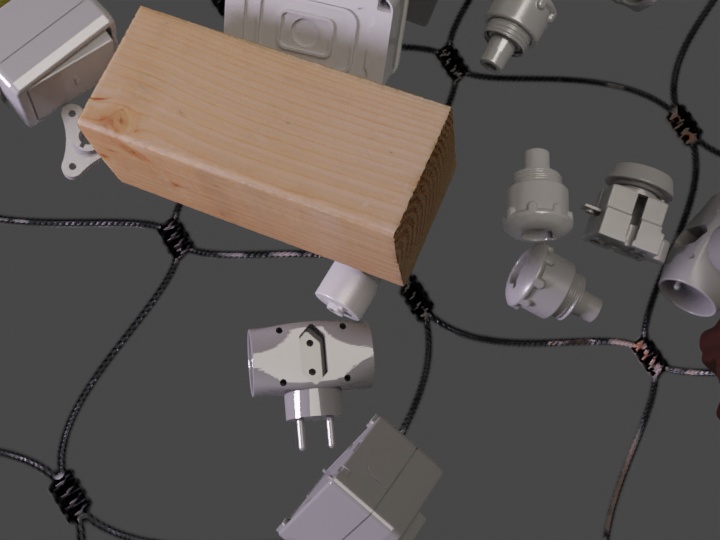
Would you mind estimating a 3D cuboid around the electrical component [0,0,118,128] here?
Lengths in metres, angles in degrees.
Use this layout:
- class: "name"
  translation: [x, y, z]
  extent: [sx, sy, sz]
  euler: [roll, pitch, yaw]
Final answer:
- class: "electrical component"
  translation: [-0.207, -0.138, 0.698]
  extent: [0.096, 0.061, 0.061]
  euler: [-43, 86, -16]

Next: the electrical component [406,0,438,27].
- class: "electrical component"
  translation: [0.028, -0.230, 0.764]
  extent: [0.076, 0.047, 0.083]
  euler: [19, 74, -3]

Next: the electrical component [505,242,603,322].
- class: "electrical component"
  translation: [0.133, 0.014, 0.724]
  extent: [0.062, 0.048, 0.048]
  euler: [28, 74, -8]

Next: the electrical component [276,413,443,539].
- class: "electrical component"
  translation: [0.000, 0.145, 0.649]
  extent: [0.061, 0.096, 0.061]
  euler: [40, 45, 3]

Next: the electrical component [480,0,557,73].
- class: "electrical component"
  translation: [0.107, -0.170, 0.764]
  extent: [0.048, 0.048, 0.062]
  euler: [29, 81, -1]

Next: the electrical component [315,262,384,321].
- class: "electrical component"
  translation: [0.000, 0.000, 0.708]
  extent: [0.044, 0.044, 0.065]
  euler: [31, 79, 0]

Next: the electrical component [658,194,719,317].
- class: "electrical component"
  translation: [0.250, -0.013, 0.729]
  extent: [0.043, 0.079, 0.077]
  euler: [38, 74, -8]

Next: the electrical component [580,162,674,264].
- class: "electrical component"
  translation: [0.188, -0.041, 0.745]
  extent: [0.066, 0.048, 0.055]
  euler: [21, 82, -3]

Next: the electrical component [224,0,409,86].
- class: "electrical component"
  translation: [-0.028, -0.167, 0.710]
  extent: [0.113, 0.078, 0.057]
  euler: [15, 39, 7]

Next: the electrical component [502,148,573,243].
- class: "electrical component"
  translation: [0.122, -0.052, 0.738]
  extent: [0.048, 0.048, 0.062]
  euler: [6, 69, -7]

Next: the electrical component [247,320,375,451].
- class: "electrical component"
  translation: [-0.030, 0.074, 0.684]
  extent: [0.077, 0.043, 0.079]
  euler: [-3, 77, -9]

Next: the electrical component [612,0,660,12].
- class: "electrical component"
  translation: [0.212, -0.226, 0.794]
  extent: [0.043, 0.043, 0.062]
  euler: [32, 72, 0]
